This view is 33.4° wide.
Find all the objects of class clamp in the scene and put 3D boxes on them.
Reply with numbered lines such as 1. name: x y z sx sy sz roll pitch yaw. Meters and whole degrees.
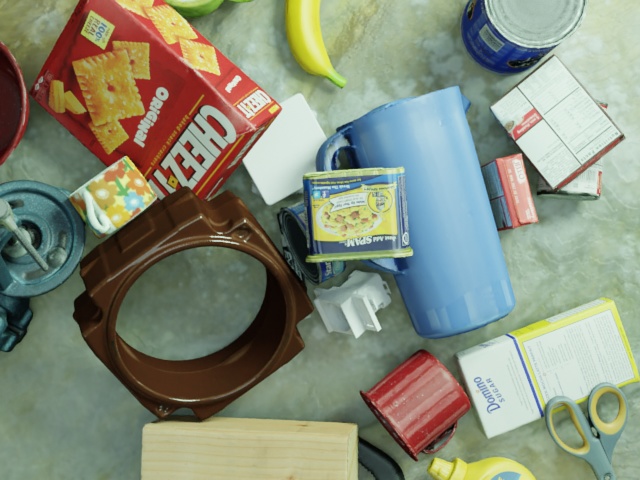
1. clamp: 0.050 0.299 1.123 0.164 0.036 0.210 -33 86 4

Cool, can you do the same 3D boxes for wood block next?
1. wood block: -0.069 0.230 1.078 0.206 0.090 0.090 1 88 9

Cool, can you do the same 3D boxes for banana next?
1. banana: -0.003 -0.262 1.141 0.069 0.037 0.198 4 89 -19

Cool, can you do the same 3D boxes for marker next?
1. marker: -0.028 0.025 1.138 0.020 0.020 0.121 -9 89 -2

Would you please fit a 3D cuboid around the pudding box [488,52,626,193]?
1. pudding box: 0.239 -0.118 1.080 0.090 0.039 0.113 -39 78 12

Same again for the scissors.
1. scissors: 0.312 0.231 1.122 0.096 0.016 0.201 -39 105 2

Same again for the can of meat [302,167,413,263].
1. can of meat: 0.034 -0.025 1.011 0.102 0.057 0.084 -4 95 6

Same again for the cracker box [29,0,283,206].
1. cracker box: -0.170 -0.140 1.072 0.213 0.072 0.164 43 126 0

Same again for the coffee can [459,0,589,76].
1. coffee can: 0.205 -0.232 1.092 0.103 0.140 0.103 0 88 -2

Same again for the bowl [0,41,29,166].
1. bowl: -0.359 -0.136 1.101 0.162 0.055 0.162 0 90 18

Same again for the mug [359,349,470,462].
1. mug: 0.106 0.176 1.110 0.081 0.093 0.117 -38 121 -8

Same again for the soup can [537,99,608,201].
1. soup can: 0.266 -0.095 1.127 0.068 0.068 0.102 5 89 -2

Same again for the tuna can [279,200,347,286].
1. tuna can: -0.007 0.001 1.089 0.033 0.086 0.086 -25 89 -16

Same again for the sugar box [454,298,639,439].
1. sugar box: 0.239 0.135 1.131 0.176 0.048 0.093 -20 92 1

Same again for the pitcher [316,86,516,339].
1. pitcher: 0.105 -0.024 1.090 0.149 0.144 0.243 -18 92 20

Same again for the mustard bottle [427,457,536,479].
1. mustard bottle: 0.198 0.284 1.118 0.191 0.058 0.096 31 85 0

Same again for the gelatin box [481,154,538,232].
1. gelatin box: 0.196 -0.048 1.112 0.030 0.089 0.073 -14 88 -4
